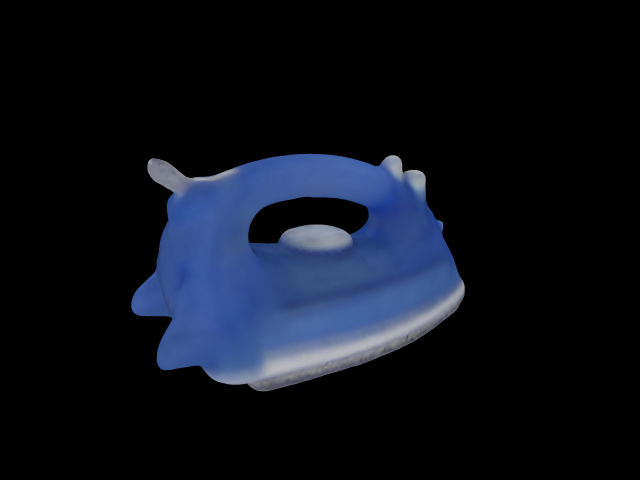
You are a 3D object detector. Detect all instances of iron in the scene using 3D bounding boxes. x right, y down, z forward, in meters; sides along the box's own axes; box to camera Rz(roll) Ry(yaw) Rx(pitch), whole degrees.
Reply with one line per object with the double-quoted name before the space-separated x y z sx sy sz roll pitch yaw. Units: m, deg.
"iron" 0.004 0.001 0.400 0.259 0.141 0.118 -11 23 -27
